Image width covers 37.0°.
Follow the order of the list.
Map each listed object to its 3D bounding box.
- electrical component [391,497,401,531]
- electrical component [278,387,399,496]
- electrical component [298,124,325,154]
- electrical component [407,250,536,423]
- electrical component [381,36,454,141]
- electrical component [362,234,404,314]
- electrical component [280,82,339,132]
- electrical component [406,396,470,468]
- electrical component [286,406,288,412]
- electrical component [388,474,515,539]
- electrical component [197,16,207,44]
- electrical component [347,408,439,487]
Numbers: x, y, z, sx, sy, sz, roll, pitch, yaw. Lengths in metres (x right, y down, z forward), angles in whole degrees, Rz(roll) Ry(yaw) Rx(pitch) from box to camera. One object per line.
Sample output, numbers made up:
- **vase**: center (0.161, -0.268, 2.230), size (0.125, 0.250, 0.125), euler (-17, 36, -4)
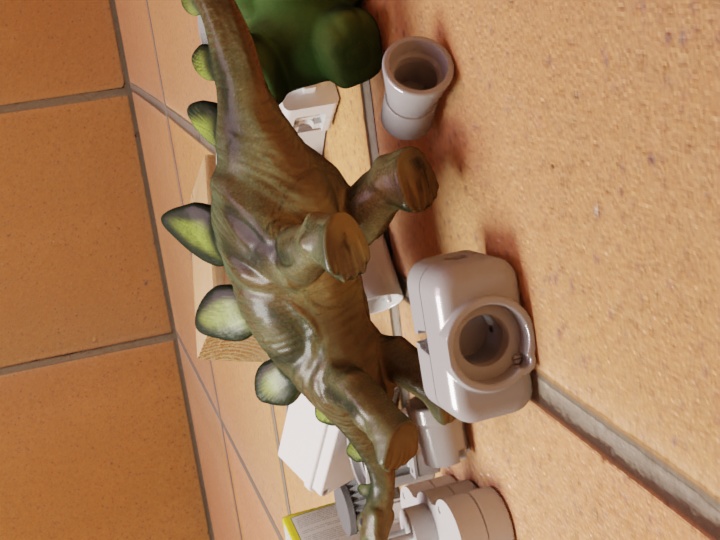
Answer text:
- **electrical component**: center (0.040, 0.231, 0.920), size (0.064, 0.042, 0.081), euler (-156, 56, -76)
- **electrical component**: center (-0.019, 0.133, 0.942), size (0.057, 0.078, 0.113), euler (40, 134, 30)
- **electrical component**: center (-0.090, -0.105, 1.040), size (0.150, 0.089, 0.061), euler (102, 152, -57)
- **electrical component**: center (0.068, 0.040, 0.647), size (0.059, 0.054, 0.095), euler (-158, 57, -72)
- **electrical component**: center (0.033, -0.112, 0.683), size (0.065, 0.044, 0.044), euler (101, 153, -66)
- **electrical component**: center (0.000, 0.000, 0.880), size (0.079, 0.044, 0.077), euler (114, 141, -66)
- **electrical component**: center (-0.055, -0.171, 0.938), size (0.055, 0.050, 0.089), euler (114, 141, -66)
- **electrical component**: center (0.057, 0.113, 0.772), size (0.040, 0.040, 0.046), euler (-152, 46, -71)
- **electrical component**: center (-0.053, 0.163, 1.184), size (0.047, 0.055, 0.055), euler (93, 159, -54)
- **electrical component**: center (0.052, 0.186, 0.780), size (0.138, 0.074, 0.052), euler (160, 98, -75)
- **electrical component**: center (-0.122, -0.245, 1.105), size (0.105, 0.060, 0.186), euler (93, 159, -45)
- **electrical component**: center (0.024, 0.149, 0.885), size (0.078, 0.057, 0.058), euler (-144, 44, -68)
